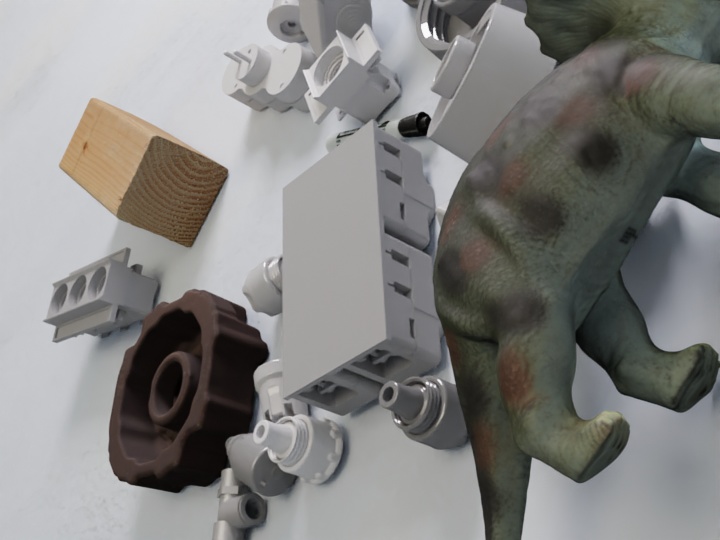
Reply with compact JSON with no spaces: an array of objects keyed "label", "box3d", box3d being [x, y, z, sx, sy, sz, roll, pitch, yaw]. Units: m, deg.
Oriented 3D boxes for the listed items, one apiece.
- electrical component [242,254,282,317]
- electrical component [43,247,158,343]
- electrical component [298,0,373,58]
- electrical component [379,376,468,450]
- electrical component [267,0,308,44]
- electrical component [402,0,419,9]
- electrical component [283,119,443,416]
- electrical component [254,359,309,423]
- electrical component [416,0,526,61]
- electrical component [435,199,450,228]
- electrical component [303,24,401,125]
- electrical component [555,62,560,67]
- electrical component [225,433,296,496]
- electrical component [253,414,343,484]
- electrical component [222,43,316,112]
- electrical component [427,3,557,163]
[{"label":"electrical component","box3d":[-0.063,0.007,0.875,0.062,0.043,0.043,-37,44,32]},{"label":"electrical component","box3d":[-0.265,0.032,1.103,0.121,0.063,0.078,-18,56,46]},{"label":"electrical component","box3d":[-0.022,-0.235,0.931,0.099,0.048,0.099,-112,13,-46]},{"label":"electrical component","box3d":[0.040,0.087,0.677,0.043,0.062,0.043,-30,48,39]},{"label":"electrical component","box3d":[-0.063,-0.252,1.034,0.048,0.048,0.062,-30,41,39]},{"label":"electrical component","box3d":[0.049,-0.261,0.887,0.080,0.051,0.080,-30,48,39]},{"label":"electrical component","box3d":[0.000,0.000,0.784,0.105,0.060,0.186,-33,46,37]},{"label":"electrical component","box3d":[-0.059,0.097,0.819,0.040,0.040,0.046,-38,48,33]},{"label":"electrical component","box3d":[0.088,-0.197,0.790,0.108,0.060,0.108,-30,48,39]},{"label":"electrical component","box3d":[0.099,-0.015,0.663,0.076,0.083,0.047,-31,30,-20]},{"label":"electrical component","box3d":[-0.005,-0.154,0.881,0.081,0.064,0.042,-46,40,24]},{"label":"electrical component","box3d":[0.159,-0.138,0.680,0.078,0.040,0.040,-42,41,30]},{"label":"electrical component","box3d":[-0.079,0.143,0.816,0.078,0.040,0.040,16,82,55]},{"label":"electrical component","box3d":[-0.047,0.123,0.767,0.048,0.062,0.048,-30,48,39]},{"label":"electrical component","box3d":[-0.093,-0.186,1.005,0.138,0.074,0.052,13,80,54]},{"label":"electrical component","box3d":[0.082,-0.124,0.714,0.108,0.060,0.108,-64,5,10]}]
